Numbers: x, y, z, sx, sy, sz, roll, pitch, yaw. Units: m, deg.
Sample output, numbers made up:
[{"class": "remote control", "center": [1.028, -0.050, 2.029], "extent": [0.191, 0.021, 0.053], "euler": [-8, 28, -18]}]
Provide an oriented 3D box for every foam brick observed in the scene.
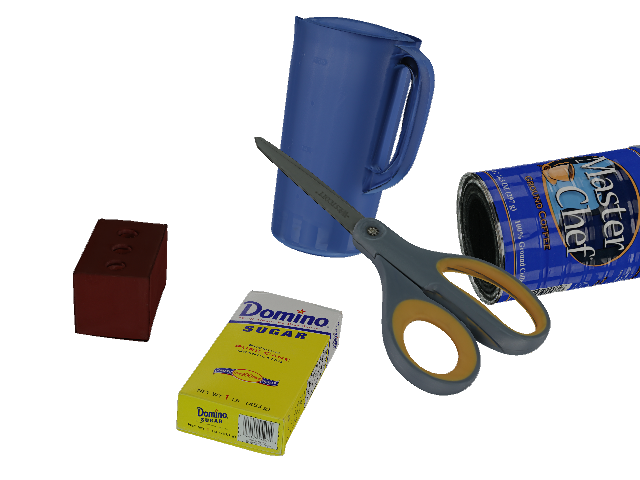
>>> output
[{"class": "foam brick", "center": [-0.139, 0.027, 0.750], "extent": [0.053, 0.051, 0.078], "euler": [5, 30, -1]}]

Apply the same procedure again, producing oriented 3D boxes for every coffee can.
[{"class": "coffee can", "center": [0.186, -0.012, 0.816], "extent": [0.140, 0.103, 0.103], "euler": [-9, 1, -8]}]

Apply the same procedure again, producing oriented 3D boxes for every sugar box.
[{"class": "sugar box", "center": [-0.048, 0.108, 0.923], "extent": [0.093, 0.048, 0.176], "euler": [13, 32, 11]}]

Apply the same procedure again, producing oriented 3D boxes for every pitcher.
[{"class": "pitcher", "center": [0.026, -0.107, 1.119], "extent": [0.145, 0.243, 0.149], "euler": [9, 16, -4]}]

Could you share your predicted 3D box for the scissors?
[{"class": "scissors", "center": [0.024, 0.014, 0.571], "extent": [0.202, 0.016, 0.096], "euler": [28, 52, 16]}]
